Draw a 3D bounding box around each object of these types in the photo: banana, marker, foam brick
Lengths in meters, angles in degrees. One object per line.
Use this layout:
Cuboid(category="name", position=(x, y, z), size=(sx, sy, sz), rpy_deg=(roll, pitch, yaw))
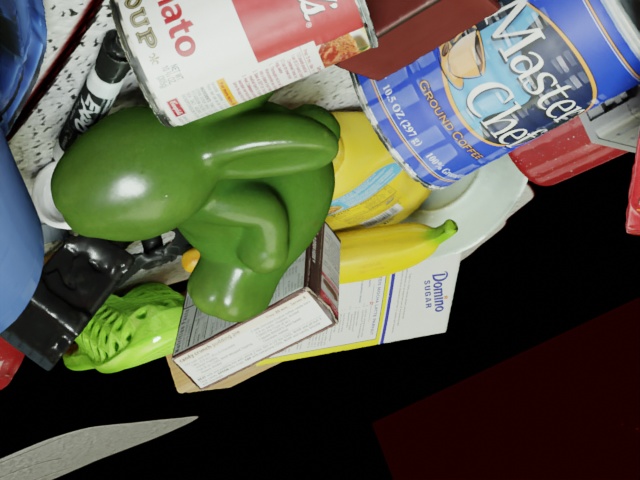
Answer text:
Cuboid(category="banana", position=(0.001, 0.009, 0.781), size=(0.198, 0.037, 0.069), rpy_deg=(-9, 152, 4))
Cuboid(category="marker", position=(-0.117, -0.071, 0.554), size=(0.020, 0.020, 0.121), rpy_deg=(-13, 164, -30))
Cuboid(category="foam brick", position=(0.039, -0.122, 0.524), size=(0.078, 0.053, 0.051), rpy_deg=(-27, 165, 27))

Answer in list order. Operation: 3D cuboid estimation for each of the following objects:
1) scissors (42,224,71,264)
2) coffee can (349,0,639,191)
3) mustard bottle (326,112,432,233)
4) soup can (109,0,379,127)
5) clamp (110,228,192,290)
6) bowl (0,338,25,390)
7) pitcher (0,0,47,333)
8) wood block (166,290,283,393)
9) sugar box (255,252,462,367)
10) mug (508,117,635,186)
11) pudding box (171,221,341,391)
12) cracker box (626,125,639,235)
Cuboid(category="scissors", position=(-0.229, 0.036, 0.796), size=(0.096, 0.016, 0.202), rpy_deg=(-16, 164, -24))
Cuboid(category="coffee can", position=(0.100, -0.103, 0.578), size=(0.140, 0.103, 0.102), rpy_deg=(-28, 164, 27))
Cuboid(category="mustard bottle", position=(0.017, -0.048, 0.752), size=(0.096, 0.058, 0.191), rpy_deg=(-27, 165, 14))
Cuboid(category="soup can", position=(-0.033, -0.099, 0.474), size=(0.102, 0.068, 0.068), rpy_deg=(-21, 166, 3))
Cuboid(category="clamp", position=(-0.131, 0.005, 0.781), size=(0.164, 0.036, 0.210), rpy_deg=(-20, 166, 2))
Cuboid(category="bowl", position=(-0.301, 0.101, 0.857), size=(0.162, 0.055, 0.162), rpy_deg=(-20, 165, -6))
Cuboid(category="pitcher", position=(-0.179, -0.027, 0.443), size=(0.149, 0.145, 0.243), rpy_deg=(-7, 168, -7))
Cuboid(category="wood block", position=(-0.047, 0.063, 1.008), size=(0.206, 0.091, 0.090), rpy_deg=(-28, 163, 28))
Cuboid(category="sugar box", position=(0.026, 0.042, 0.876), size=(0.176, 0.048, 0.093), rpy_deg=(-8, 124, -25))
Cuboid(category="mug", position=(0.186, -0.097, 0.783), size=(0.082, 0.093, 0.117), rpy_deg=(-26, -158, 38))
Cuboid(category="pudding box", position=(-0.041, 0.039, 0.710), size=(0.114, 0.090, 0.039), rpy_deg=(-30, 121, 22))
Cuboid(category="cracker box", position=(0.227, -0.102, 0.546), size=(0.072, 0.214, 0.163), rpy_deg=(10, -176, 33))
